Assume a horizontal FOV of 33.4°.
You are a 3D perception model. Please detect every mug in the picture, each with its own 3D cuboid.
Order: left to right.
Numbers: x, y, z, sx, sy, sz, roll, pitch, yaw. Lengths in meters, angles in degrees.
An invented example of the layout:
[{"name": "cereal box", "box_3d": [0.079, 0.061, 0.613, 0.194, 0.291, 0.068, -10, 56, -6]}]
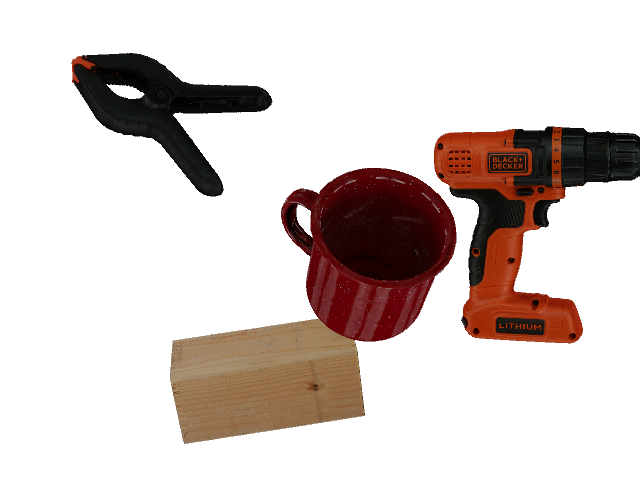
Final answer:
[{"name": "mug", "box_3d": [0.024, 0.008, 0.700, 0.117, 0.093, 0.081, 28, -34, 11]}]

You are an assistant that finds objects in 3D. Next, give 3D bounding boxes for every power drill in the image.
[{"name": "power drill", "box_3d": [0.193, -0.007, 0.935, 0.185, 0.188, 0.057, 2, 13, 17]}]

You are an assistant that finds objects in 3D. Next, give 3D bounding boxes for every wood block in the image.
[{"name": "wood block", "box_3d": [-0.060, 0.157, 1.213, 0.206, 0.091, 0.090, -8, 25, -2]}]

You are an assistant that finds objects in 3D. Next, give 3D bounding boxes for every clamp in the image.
[{"name": "clamp", "box_3d": [-0.128, -0.120, 0.918, 0.171, 0.120, 0.039, 33, -38, 4]}]
